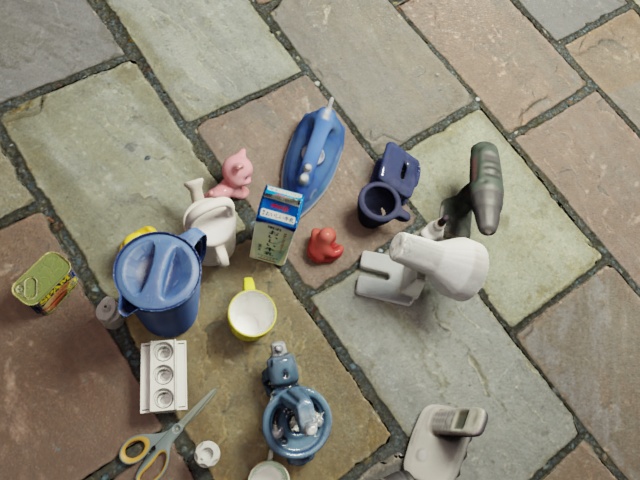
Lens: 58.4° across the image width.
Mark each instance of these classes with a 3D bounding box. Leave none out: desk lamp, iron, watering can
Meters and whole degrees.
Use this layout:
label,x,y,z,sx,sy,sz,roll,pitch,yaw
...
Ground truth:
label,x,y,z,sx,sy,sz,roll,pitch,yaw
desk lamp,0.193,0.057,1.109,0.203,0.213,0.118,12,66,-5
iron,-0.016,-0.172,1.204,0.118,0.141,0.258,18,66,-3
watering can,-0.213,-0.034,1.082,0.172,0.194,0.101,44,67,9

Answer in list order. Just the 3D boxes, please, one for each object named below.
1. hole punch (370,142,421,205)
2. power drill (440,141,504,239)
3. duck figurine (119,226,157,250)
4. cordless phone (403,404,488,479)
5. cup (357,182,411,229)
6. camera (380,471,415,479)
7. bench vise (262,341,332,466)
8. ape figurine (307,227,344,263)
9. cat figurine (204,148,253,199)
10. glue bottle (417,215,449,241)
label,x,y,z,sx,sy,sz,roll,pitch,yaw
hole punch,0.171,-0.148,1.257,0.101,0.091,0.109,18,66,-3
power drill,0.319,-0.079,1.191,0.075,0.208,0.229,12,66,-5
duck figurine,-0.348,0.013,1.096,0.077,0.086,0.105,25,66,1
cordless phone,0.226,0.359,1.006,0.094,0.185,0.148,24,66,0
cup,0.128,-0.058,1.209,0.117,0.095,0.092,26,66,1
camera,0.114,0.470,0.986,0.137,0.100,0.143,-19,72,-17
bench vise,-0.056,0.275,0.969,0.122,0.219,0.207,-29,76,-20
ape figurine,0.011,0.004,1.163,0.076,0.092,0.077,-30,76,-20
cat figurine,-0.183,-0.122,1.165,0.067,0.117,0.128,41,67,8
glue bottle,0.225,-0.011,1.165,0.078,0.173,0.037,-32,76,-20
